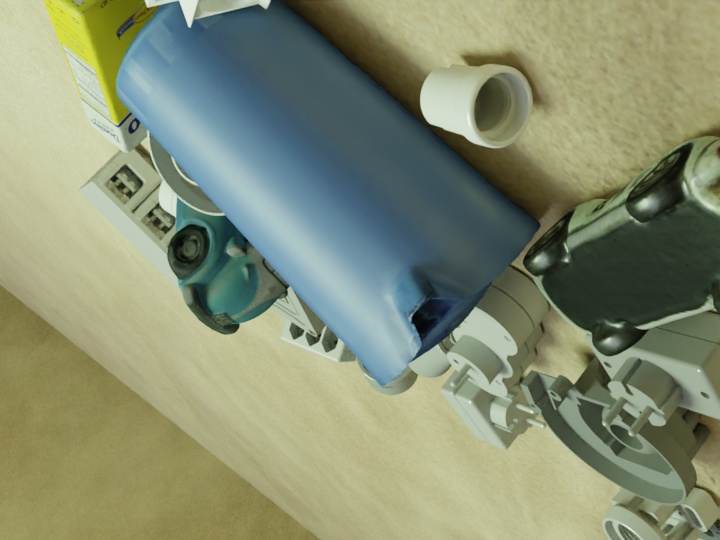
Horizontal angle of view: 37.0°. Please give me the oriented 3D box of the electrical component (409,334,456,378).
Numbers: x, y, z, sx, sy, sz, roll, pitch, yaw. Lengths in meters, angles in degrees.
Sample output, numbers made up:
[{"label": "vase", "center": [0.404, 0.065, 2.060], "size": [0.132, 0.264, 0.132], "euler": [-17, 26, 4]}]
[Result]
[{"label": "electrical component", "center": [0.066, 0.059, 0.859], "size": [0.044, 0.044, 0.065], "euler": [42, 157, -3]}]

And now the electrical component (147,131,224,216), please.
[{"label": "electrical component", "center": [-0.097, -0.090, 0.748], "size": [0.099, 0.064, 0.099], "euler": [18, 128, 25]}]

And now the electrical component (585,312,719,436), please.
[{"label": "electrical component", "center": [0.165, 0.061, 0.601], "size": [0.083, 0.075, 0.047], "euler": [16, 150, 53]}]

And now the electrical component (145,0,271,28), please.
[{"label": "electrical component", "center": [-0.076, -0.169, 0.564], "size": [0.063, 0.081, 0.042], "euler": [70, 161, 6]}]

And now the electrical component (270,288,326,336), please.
[{"label": "electrical component", "center": [-0.058, -0.005, 0.935], "size": [0.078, 0.057, 0.113], "euler": [30, 159, 31]}]

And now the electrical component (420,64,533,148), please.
[{"label": "electrical component", "center": [0.057, -0.085, 0.542], "size": [0.046, 0.040, 0.040], "euler": [26, 157, 55]}]

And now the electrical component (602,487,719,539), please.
[{"label": "electrical component", "center": [0.218, 0.185, 0.799], "size": [0.058, 0.057, 0.078], "euler": [56, 159, -17]}]

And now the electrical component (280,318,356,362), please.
[{"label": "electrical component", "center": [-0.025, 0.054, 1.014], "size": [0.066, 0.047, 0.077], "euler": [20, -175, 24]}]

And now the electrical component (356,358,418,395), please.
[{"label": "electrical component", "center": [0.027, 0.083, 0.972], "size": [0.055, 0.055, 0.047], "euler": [34, 165, 20]}]

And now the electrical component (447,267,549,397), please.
[{"label": "electrical component", "center": [0.087, 0.057, 0.755], "size": [0.052, 0.073, 0.138], "euler": [36, 161, 18]}]

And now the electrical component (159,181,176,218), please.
[{"label": "electrical component", "center": [-0.131, -0.038, 1.014], "size": [0.074, 0.052, 0.138], "euler": [31, 159, 28]}]

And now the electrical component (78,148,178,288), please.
[{"label": "electrical component", "center": [-0.212, -0.055, 1.124], "size": [0.150, 0.061, 0.089], "euler": [46, 162, -15]}]

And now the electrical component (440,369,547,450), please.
[{"label": "electrical component", "center": [0.116, 0.108, 0.856], "size": [0.077, 0.047, 0.065], "euler": [17, 150, 52]}]
